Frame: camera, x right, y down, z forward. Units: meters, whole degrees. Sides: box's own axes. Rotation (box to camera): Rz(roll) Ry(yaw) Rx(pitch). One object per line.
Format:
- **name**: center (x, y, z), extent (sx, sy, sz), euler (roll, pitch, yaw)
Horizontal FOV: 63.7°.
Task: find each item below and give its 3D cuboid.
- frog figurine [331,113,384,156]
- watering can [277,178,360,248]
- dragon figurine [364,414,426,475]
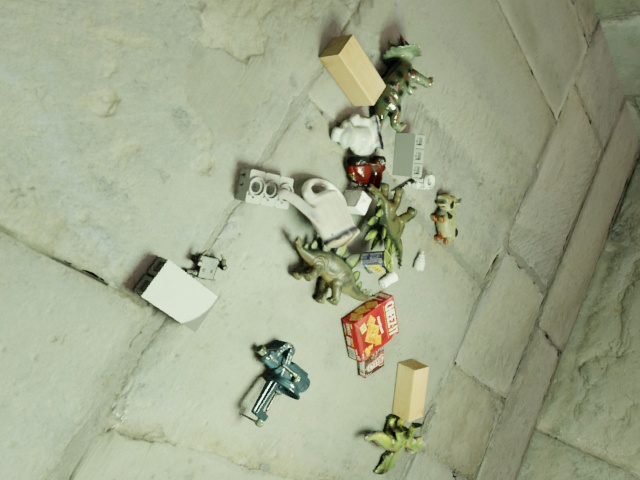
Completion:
- **frog figurine**: center (0.111, -0.331, 1.640), extent (0.159, 0.125, 0.134), euler (-11, 120, -3)
- **watering can**: center (0.005, -0.076, 1.501), extent (0.225, 0.103, 0.350), euler (61, 28, 5)
- **dragon figurine**: center (0.278, 0.804, 1.989), extent (0.410, 0.123, 0.241), euler (3, 104, -42)
